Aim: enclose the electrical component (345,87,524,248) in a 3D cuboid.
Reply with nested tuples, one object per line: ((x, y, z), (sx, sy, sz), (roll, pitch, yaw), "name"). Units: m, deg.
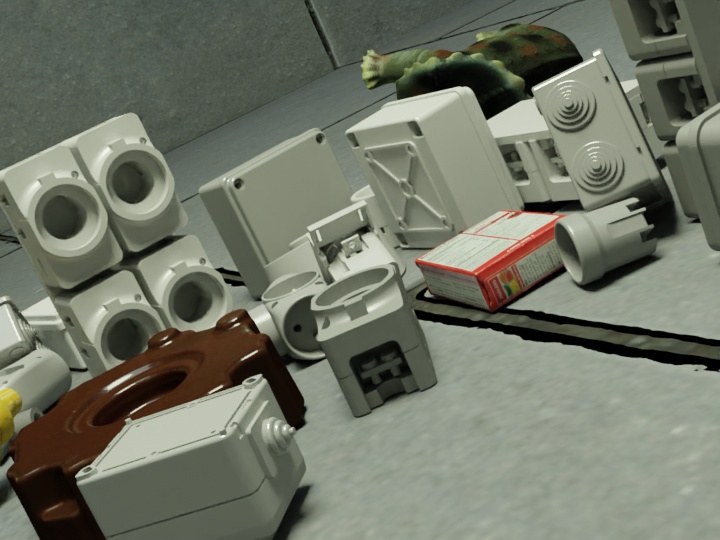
((0.055, -0.074, 0.812), (0.056, 0.108, 0.109), (-34, 17, -25), "electrical component")

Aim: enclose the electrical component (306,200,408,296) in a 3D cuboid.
((0.000, 0.000, 0.709), (0.042, 0.081, 0.063), (-28, 43, -8), "electrical component")

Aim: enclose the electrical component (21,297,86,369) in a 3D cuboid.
((-0.241, 0.040, 0.985), (0.109, 0.056, 0.109), (-34, 17, -33), "electrical component")

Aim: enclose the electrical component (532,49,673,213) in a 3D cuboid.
((0.150, -0.078, 0.665), (0.048, 0.099, 0.100), (-25, -12, 17), "electrical component")

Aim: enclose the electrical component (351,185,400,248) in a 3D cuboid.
((0.024, -0.048, 0.890), (0.055, 0.047, 0.055), (-23, 14, 6), "electrical component")

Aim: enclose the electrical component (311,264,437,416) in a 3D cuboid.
((0.007, 0.034, 0.608), (0.050, 0.055, 0.089), (-23, 14, 4), "electrical component")

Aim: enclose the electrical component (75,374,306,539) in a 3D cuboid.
((-0.069, 0.096, 0.499), (0.096, 0.061, 0.061), (-20, 14, 18), "electrical component")

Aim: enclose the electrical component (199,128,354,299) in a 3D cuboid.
((-0.061, -0.047, 0.901), (0.109, 0.108, 0.056), (-34, 14, -32), "electrical component")

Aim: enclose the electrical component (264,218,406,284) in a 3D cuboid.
((-0.021, -0.001, 0.811), (0.099, 0.064, 0.099), (-29, 1, 1), "electrical component")

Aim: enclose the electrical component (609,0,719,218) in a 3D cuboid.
((0.210, -0.114, 0.617), (0.089, 0.150, 0.062), (-30, 16, -22), "electrical component")

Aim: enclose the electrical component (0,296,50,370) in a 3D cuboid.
((-0.314, 0.078, 0.903), (0.100, 0.048, 0.099), (-27, -28, -11), "electrical component")

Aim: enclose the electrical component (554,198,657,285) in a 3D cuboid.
((0.140, -0.017, 0.612), (0.046, 0.040, 0.040), (-20, 14, -5), "electrical component")

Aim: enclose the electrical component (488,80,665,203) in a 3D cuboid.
((0.149, -0.090, 0.810), (0.089, 0.061, 0.150), (-31, 16, -26), "electrical component")

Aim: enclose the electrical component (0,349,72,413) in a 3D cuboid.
((-0.282, 0.103, 0.854), (0.079, 0.043, 0.077), (-16, 17, 30), "electrical component")

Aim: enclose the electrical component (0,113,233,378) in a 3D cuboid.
((-0.172, -0.007, 0.778), (0.105, 0.186, 0.060), (-31, 16, -25), "electrical component")

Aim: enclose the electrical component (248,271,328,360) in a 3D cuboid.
((-0.054, 0.037, 0.717), (0.079, 0.044, 0.077), (-26, 15, -8), "electrical component")

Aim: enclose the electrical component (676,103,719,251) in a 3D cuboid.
((0.225, -0.061, 0.551), (0.113, 0.078, 0.057), (-31, 19, -26), "electrical component")
